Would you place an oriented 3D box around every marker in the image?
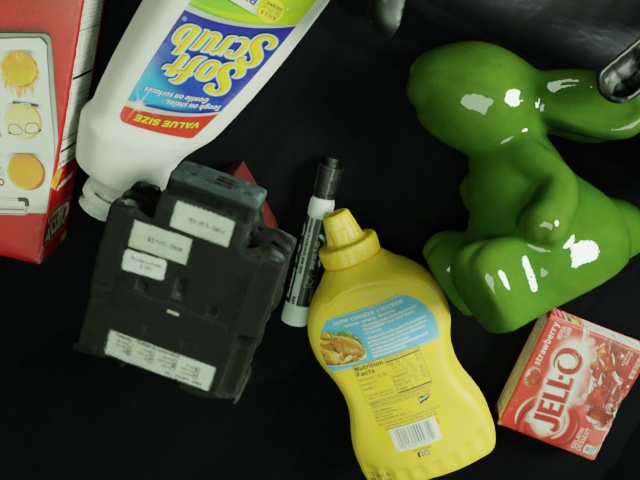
[{"bbox_3d":[-0.005,0.001,0.729,0.020,0.020,0.121,13,106,1],"label":"marker"}]

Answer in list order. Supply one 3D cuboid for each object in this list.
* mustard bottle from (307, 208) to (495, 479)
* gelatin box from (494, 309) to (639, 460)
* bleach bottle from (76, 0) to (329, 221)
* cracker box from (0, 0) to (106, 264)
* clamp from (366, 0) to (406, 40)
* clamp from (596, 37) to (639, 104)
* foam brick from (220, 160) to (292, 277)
[{"bbox_3d":[0.045,0.068,0.724,0.096,0.058,0.191,-19,104,13],"label":"mustard bottle"},{"bbox_3d":[0.172,0.099,0.737,0.073,0.030,0.089,22,106,-2],"label":"gelatin box"},{"bbox_3d":[-0.075,-0.113,0.676,0.102,0.068,0.251,23,114,-29],"label":"bleach bottle"},{"bbox_3d":[-0.232,-0.110,0.690,0.164,0.072,0.214,14,108,2],"label":"cracker box"},{"bbox_3d":[0.061,-0.228,0.623,0.164,0.036,0.210,-32,99,-21],"label":"clamp"},{"bbox_3d":[0.234,-0.147,0.597,0.171,0.120,0.039,-33,77,-29],"label":"clamp"},{"bbox_3d":[-0.059,-0.005,0.715,0.053,0.051,0.078,-26,102,11],"label":"foam brick"}]
